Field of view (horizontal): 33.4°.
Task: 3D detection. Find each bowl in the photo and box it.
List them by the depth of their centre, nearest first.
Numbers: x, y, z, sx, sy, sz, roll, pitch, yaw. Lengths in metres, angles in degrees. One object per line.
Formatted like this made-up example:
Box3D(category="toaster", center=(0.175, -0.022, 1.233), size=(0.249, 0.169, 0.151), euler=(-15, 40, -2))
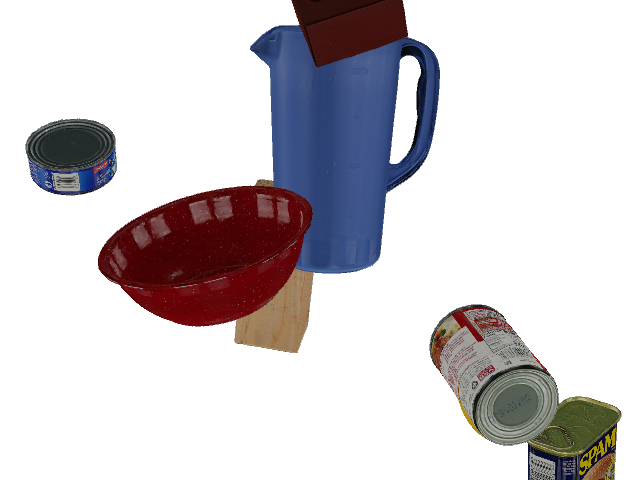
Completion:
Box3D(category="bowl", center=(-0.079, 0.017, 0.793), size=(0.162, 0.055, 0.162), euler=(-11, 25, 5))

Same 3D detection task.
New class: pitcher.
Box3D(category="pitcher", center=(0.022, -0.095, 1.070), size=(0.149, 0.243, 0.144), euler=(12, 18, 33))

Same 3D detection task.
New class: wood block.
Box3D(category="wood block", center=(-0.057, 0.033, 1.427), size=(0.090, 0.206, 0.090), euler=(9, 23, 5))

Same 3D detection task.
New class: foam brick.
Box3D(category="foam brick", center=(0.021, -0.176, 0.809), size=(0.078, 0.053, 0.051), euler=(-19, -32, 0))

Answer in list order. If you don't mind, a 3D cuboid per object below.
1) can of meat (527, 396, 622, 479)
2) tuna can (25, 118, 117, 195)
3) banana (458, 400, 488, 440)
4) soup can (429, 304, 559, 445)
Box3D(category="can of meat", center=(0.230, 0.204, 0.975), size=(0.058, 0.084, 0.101), euler=(14, 26, 39))
Box3D(category="tuna can", center=(-0.242, -0.082, 1.042), size=(0.086, 0.034, 0.086), euler=(1, 40, -1))
Box3D(category="banana", center=(0.189, 0.179, 1.225), size=(0.069, 0.037, 0.198), euler=(10, 25, -15))
Box3D(category="soup can", center=(0.131, 0.101, 0.814), size=(0.068, 0.068, 0.102), euler=(0, 23, -14))
